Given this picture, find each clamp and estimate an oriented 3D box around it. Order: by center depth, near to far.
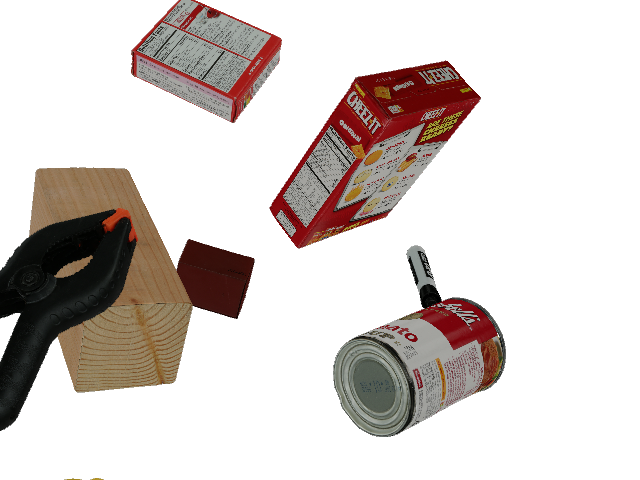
[{"bbox_3d":[-0.193,0.035,0.686,0.120,0.039,0.171,27,53,18],"label":"clamp"}]

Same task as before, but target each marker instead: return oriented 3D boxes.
[{"bbox_3d":[0.098,0.035,1.018,0.020,0.020,0.121,0,22,-2],"label":"marker"}]

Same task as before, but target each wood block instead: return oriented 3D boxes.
[{"bbox_3d":[-0.191,0.028,0.942,0.090,0.091,0.206,-2,36,-27],"label":"wood block"}]

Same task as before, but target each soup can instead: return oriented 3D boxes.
[{"bbox_3d":[0.065,0.083,0.705,0.069,0.068,0.102,0,12,44],"label":"soup can"}]

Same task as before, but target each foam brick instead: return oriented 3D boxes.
[{"bbox_3d":[-0.117,0.042,1.156,0.078,0.051,0.053,17,29,0],"label":"foam brick"}]

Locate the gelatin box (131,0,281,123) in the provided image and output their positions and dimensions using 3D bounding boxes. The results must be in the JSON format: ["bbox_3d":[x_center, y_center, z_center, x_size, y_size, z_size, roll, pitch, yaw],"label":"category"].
[{"bbox_3d":[-0.084,-0.135,0.791,0.089,0.073,0.030,25,-35,9],"label":"gelatin box"}]

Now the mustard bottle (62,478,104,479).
[{"bbox_3d":[-0.223,0.236,0.850,0.096,0.058,0.191,8,15,28],"label":"mustard bottle"}]

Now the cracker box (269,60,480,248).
[{"bbox_3d":[0.057,-0.098,1.199,0.163,0.072,0.214,-19,-26,-45],"label":"cracker box"}]
